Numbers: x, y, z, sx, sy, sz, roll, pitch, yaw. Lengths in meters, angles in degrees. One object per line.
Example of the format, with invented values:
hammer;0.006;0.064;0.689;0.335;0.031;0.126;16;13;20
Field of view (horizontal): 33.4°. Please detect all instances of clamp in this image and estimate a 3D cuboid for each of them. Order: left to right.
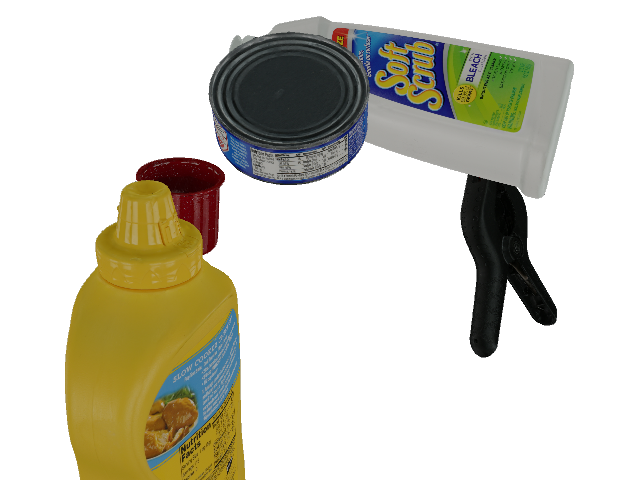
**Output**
clamp;0.154;0.017;0.939;0.039;0.171;0.120;-12;12;39

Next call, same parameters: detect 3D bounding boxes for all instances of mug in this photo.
mug;-0.152;-0.039;1.144;0.093;0.081;0.117;-4;29;-15

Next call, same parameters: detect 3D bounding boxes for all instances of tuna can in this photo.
tuna can;-0.016;-0.072;0.578;0.086;0.086;0.034;0;-37;2

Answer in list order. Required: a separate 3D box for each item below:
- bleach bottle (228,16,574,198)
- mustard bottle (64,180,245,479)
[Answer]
bleach bottle;0.051;-0.107;0.783;0.251;0.102;0.068;13;-27;13
mustard bottle;-0.067;0.065;0.444;0.058;0.192;0.096;13;30;21
